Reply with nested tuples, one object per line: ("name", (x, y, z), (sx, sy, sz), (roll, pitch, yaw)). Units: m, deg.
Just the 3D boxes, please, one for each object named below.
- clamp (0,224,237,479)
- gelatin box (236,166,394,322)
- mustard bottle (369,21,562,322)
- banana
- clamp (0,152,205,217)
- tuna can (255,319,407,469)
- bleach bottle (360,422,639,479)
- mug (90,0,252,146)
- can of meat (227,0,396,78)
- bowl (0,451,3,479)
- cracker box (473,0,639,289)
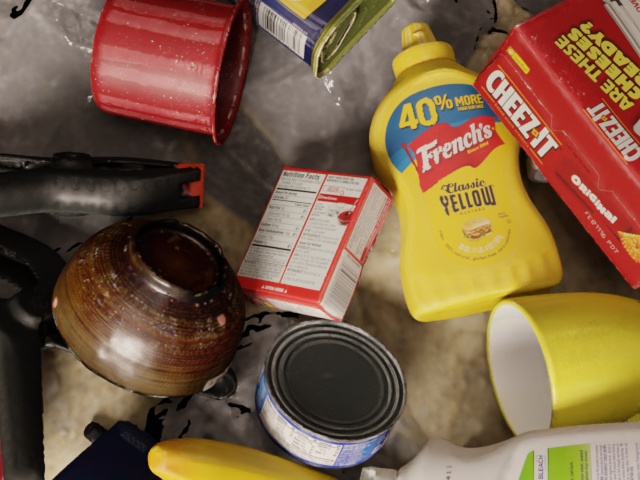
("clamp", (-0.157, 0.049, 0.624), (0.164, 0.036, 0.210), (-15, 52, -48))
("gelatin box", (-0.004, 0.001, 0.654), (0.073, 0.030, 0.089), (9, 67, 40))
("mustard bottle", (0.083, -0.050, 0.678), (0.096, 0.058, 0.191), (-12, 75, -2))
("banana", (-0.006, 0.148, 0.600), (0.197, 0.070, 0.037), (25, 79, -12))
("clamp", (-0.154, -0.031, 0.634), (0.171, 0.120, 0.039), (0, 110, -6))
("tuna can", (0.006, 0.090, 0.626), (0.086, 0.034, 0.086), (10, 45, -10))
("bleach bottle", (0.147, 0.137, 0.567), (0.251, 0.068, 0.102), (3, 55, 8))
("mug", (-0.090, -0.120, 0.678), (0.081, 0.093, 0.117), (12, 43, 4))
("can of meat", (-0.001, -0.173, 0.709), (0.084, 0.057, 0.102), (39, 74, 9))
("bowl", (-0.248, 0.135, 0.603), (0.162, 0.055, 0.162), (1, 74, -4))
("cracker box", (0.227, -0.091, 0.667), (0.213, 0.072, 0.164), (-30, 77, -28))
